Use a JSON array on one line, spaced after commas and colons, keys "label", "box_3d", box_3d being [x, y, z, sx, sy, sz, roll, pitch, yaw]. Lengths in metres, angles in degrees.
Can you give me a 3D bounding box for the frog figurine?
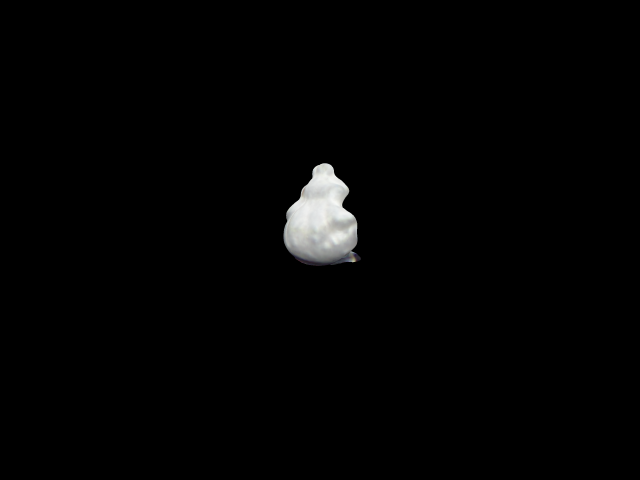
[{"label": "frog figurine", "box_3d": [0.003, -0.043, 0.850, 0.123, 0.157, 0.138, -14, 24, -35]}]
